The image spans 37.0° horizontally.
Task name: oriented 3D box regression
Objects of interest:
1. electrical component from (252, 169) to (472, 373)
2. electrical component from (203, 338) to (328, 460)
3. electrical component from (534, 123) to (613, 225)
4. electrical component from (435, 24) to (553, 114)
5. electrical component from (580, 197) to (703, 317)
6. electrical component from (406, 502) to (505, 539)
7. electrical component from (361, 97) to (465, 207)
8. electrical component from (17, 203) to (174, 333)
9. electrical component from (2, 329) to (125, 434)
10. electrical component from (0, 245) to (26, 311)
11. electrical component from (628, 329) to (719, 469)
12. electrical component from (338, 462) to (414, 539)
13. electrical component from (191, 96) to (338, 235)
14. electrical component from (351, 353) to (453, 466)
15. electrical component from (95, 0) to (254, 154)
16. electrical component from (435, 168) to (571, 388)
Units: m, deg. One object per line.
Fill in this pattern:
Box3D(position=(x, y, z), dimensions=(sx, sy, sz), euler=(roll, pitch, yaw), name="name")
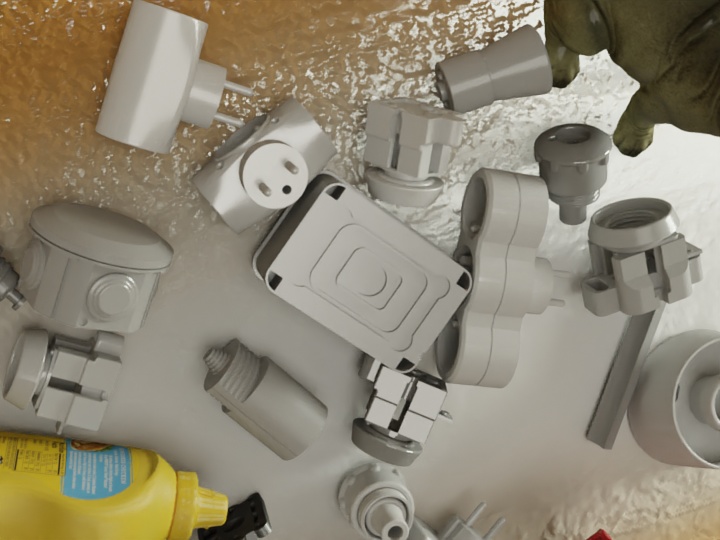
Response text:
Box3D(position=(0.000, 0.000, 0.653), dimensions=(0.113, 0.057, 0.078), euler=(34, 93, -18), name="electrical component")
Box3D(position=(-0.063, 0.076, 0.663), dimensions=(0.081, 0.043, 0.043), euler=(42, 91, -19), name="electrical component")
Box3D(position=(0.135, -0.058, 0.681), dimensions=(0.048, 0.048, 0.062), euler=(-15, 126, -10), name="electrical component")
Box3D(position=(0.078, -0.118, 0.653), dimensions=(0.065, 0.044, 0.044), euler=(-19, 107, -4), name="electrical component")
Box3D(position=(0.179, -0.011, 0.693), dimensions=(0.078, 0.058, 0.057), euler=(-19, 113, -9), name="electrical component")
Box3D(position=(0.066, 0.190, 0.720), dimensions=(0.083, 0.047, 0.075), euler=(40, 89, -19), name="electrical component")
Box3D(position=(0.029, -0.070, 0.645), dimensions=(0.048, 0.066, 0.055), euler=(-18, 124, -51), name="electrical component")
Box3D(position=(-0.150, -0.003, 0.605), dimensions=(0.080, 0.080, 0.051), euler=(16, 104, -17), name="electrical component")
Box3D(position=(-0.176, 0.062, 0.632), dimensions=(0.055, 0.048, 0.066), euler=(18, 98, -24), name="electrical component")
Box3D(position=(-0.221, -0.007, 0.607), dimensions=(0.040, 0.040, 0.078), euler=(-45, 109, 0), name="electrical component")
Box3D(position=(0.240, 0.090, 0.742), dimensions=(0.099, 0.064, 0.099), euler=(0, 89, -16), name="electrical component")
Box3D(position=(0.015, 0.155, 0.690), dimensions=(0.048, 0.062, 0.048), euler=(-3, 103, -13), name="electrical component")
Box3D(position=(-0.052, -0.057, 0.615), dimensions=(0.077, 0.079, 0.044), euler=(-40, 110, -2), name="electrical component")
Box3D(position=(0.024, 0.091, 0.685), dimensions=(0.066, 0.048, 0.055), euler=(23, 96, -1), name="electrical component")
Box3D(position=(-0.101, -0.104, 0.611), dimensions=(0.079, 0.043, 0.077), euler=(16, 98, -17), name="electrical component")
Box3D(position=(0.098, 0.008, 0.681), dimensions=(0.074, 0.052, 0.138), euler=(7, 101, -15), name="electrical component")
